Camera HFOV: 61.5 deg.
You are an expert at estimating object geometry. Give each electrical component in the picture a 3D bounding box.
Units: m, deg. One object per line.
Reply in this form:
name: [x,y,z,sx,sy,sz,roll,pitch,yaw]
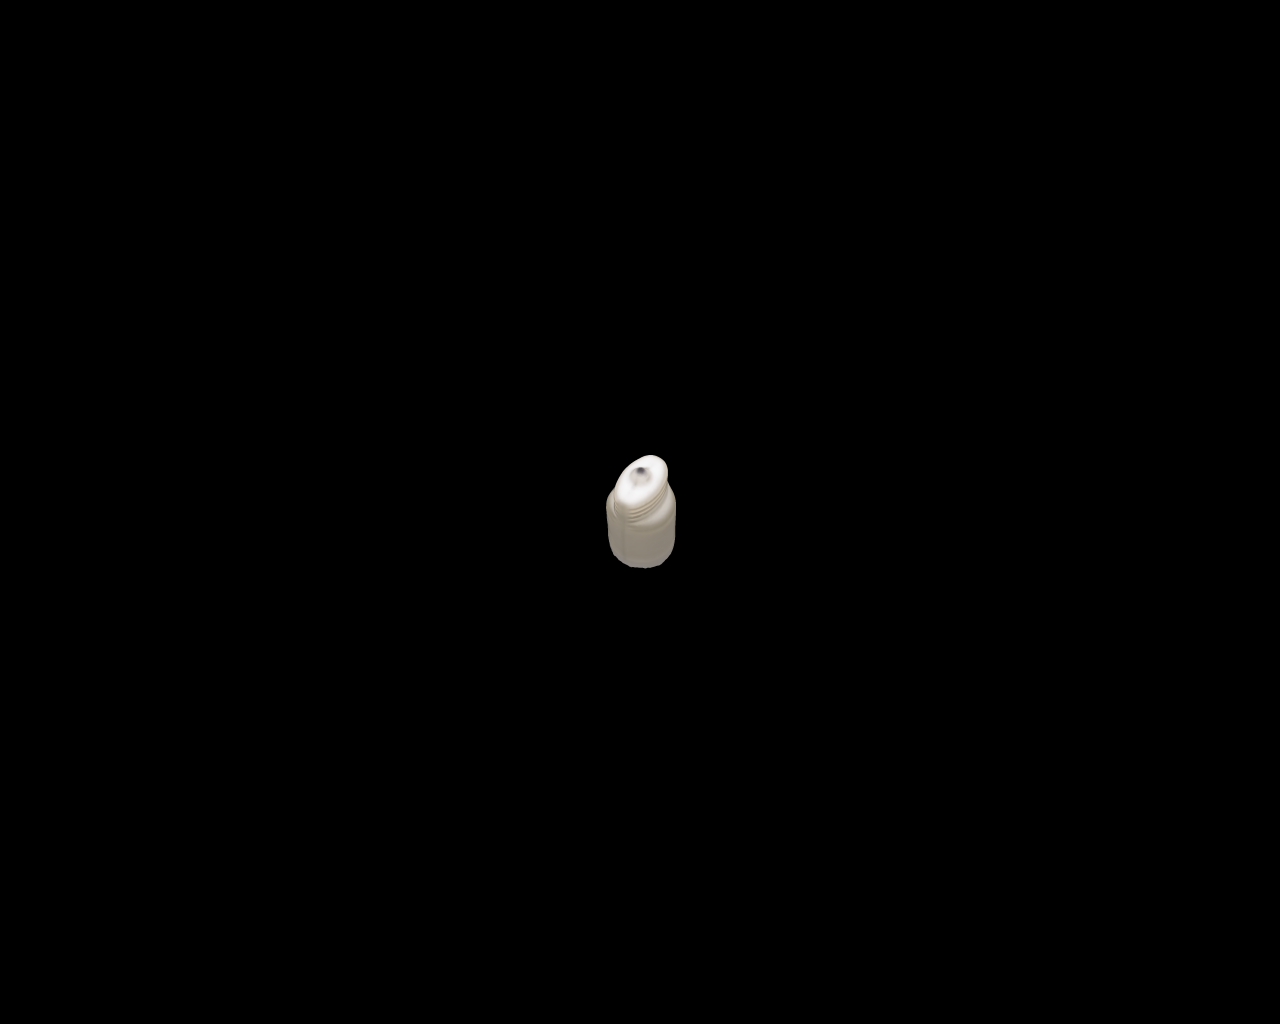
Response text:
electrical component: [0.001,-0.003,0.650,0.043,0.043,0.080,0,-34,0]
